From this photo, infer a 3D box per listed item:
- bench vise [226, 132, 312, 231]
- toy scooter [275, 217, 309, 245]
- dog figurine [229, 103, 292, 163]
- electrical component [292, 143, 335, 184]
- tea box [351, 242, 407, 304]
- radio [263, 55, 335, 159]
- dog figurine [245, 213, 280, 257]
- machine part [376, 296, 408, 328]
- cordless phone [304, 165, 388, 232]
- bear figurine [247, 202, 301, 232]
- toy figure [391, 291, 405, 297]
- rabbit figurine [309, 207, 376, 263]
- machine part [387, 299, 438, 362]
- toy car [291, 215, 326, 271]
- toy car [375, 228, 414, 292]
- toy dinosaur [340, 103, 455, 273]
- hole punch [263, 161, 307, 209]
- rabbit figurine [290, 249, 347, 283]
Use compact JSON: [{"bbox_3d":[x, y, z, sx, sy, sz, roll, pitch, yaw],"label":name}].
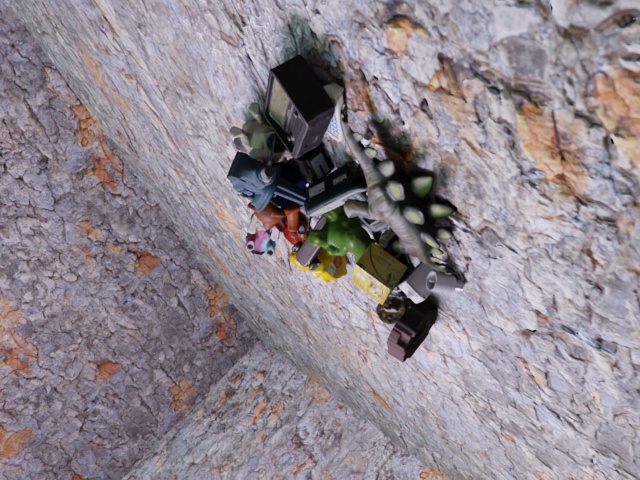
[{"bbox_3d":[-0.102,-0.125,1.248,0.240,0.129,0.224,24,158,-22],"label":"bench vise"},{"bbox_3d":[-0.099,-0.066,1.637,0.184,0.075,0.135,46,159,13],"label":"toy scooter"},{"bbox_3d":[-0.139,-0.243,1.363,0.172,0.121,0.190,48,174,2],"label":"dog figurine"},{"bbox_3d":[-0.008,-0.163,1.260,0.048,0.075,0.119,24,147,48],"label":"electrical component"},{"bbox_3d":[0.130,0.079,1.213,0.098,0.068,0.169,37,167,9],"label":"tea box"},{"bbox_3d":[-0.047,-0.259,1.089,0.131,0.073,0.229,57,169,2],"label":"radio"},{"bbox_3d":[-0.199,-0.030,1.859,0.108,0.191,0.219,11,-169,-8],"label":"dog figurine"},{"bbox_3d":[0.209,0.204,1.465,0.079,0.079,0.243,37,178,24],"label":"machine part"},{"bbox_3d":[0.065,-0.069,1.235,0.147,0.089,0.184,-26,130,24],"label":"cordless phone"},{"bbox_3d":[-0.124,-0.069,1.483,0.120,0.196,0.131,13,114,8],"label":"bear figurine"},{"bbox_3d":[0.186,0.124,1.452,0.154,0.058,0.064,178,86,-69],"label":"toy figure"},{"bbox_3d":[0.072,0.005,1.340,0.159,0.121,0.170,41,173,-23],"label":"rabbit figurine"},{"bbox_3d":[0.243,0.235,1.400,0.056,0.179,0.179,32,156,25],"label":"machine part"},{"bbox_3d":[-0.003,-0.004,1.488,0.089,0.053,0.202,46,122,20],"label":"toy car"},{"bbox_3d":[0.178,0.050,1.300,0.056,0.073,0.201,27,153,40],"label":"toy car"},{"bbox_3d":[0.152,-0.078,1.077,0.470,0.105,0.199,45,155,-25],"label":"toy dinosaur"},{"bbox_3d":[-0.097,-0.160,1.392,0.142,0.116,0.092,33,139,14],"label":"hole punch"},{"bbox_3d":[-0.006,0.059,1.630,0.173,0.122,0.162,5,162,33],"label":"rabbit figurine"}]
